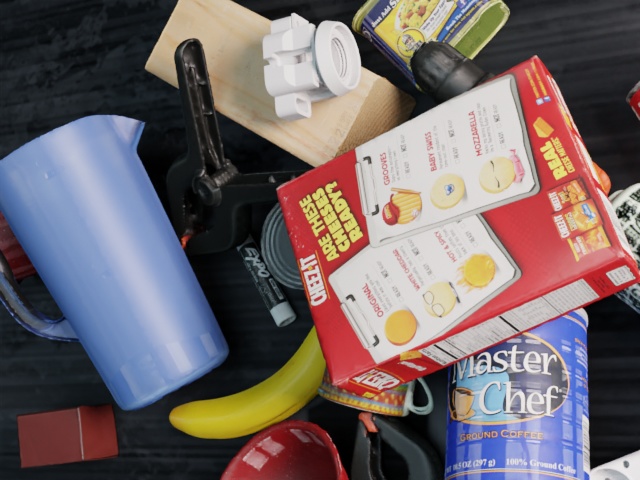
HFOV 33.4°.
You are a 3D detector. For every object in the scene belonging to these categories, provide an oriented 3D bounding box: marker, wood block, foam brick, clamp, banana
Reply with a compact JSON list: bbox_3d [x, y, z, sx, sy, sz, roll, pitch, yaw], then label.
[{"bbox_3d":[-0.057,0.022,0.950,0.020,0.020,0.121,-37,70,19],"label":"marker"},{"bbox_3d":[-0.034,-0.133,0.916,0.206,0.090,0.090,32,98,26],"label":"wood block"},{"bbox_3d":[-0.238,0.184,1.004,0.078,0.052,0.051,-11,79,25],"label":"foam brick"},{"bbox_3d":[0.082,0.214,0.849,0.120,0.039,0.171,-17,83,17],"label":"clamp"},{"bbox_3d":[-0.078,-0.045,0.898,0.165,0.036,0.210,43,141,18],"label":"clamp"},{"bbox_3d":[-0.048,0.129,0.927,0.198,0.037,0.070,-37,51,17],"label":"banana"}]

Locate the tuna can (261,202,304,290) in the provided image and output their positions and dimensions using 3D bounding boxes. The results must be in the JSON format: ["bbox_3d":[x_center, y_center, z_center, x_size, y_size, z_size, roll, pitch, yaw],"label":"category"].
[{"bbox_3d":[-0.006,0.001,0.918,0.086,0.033,0.086,-3,83,26],"label":"tuna can"}]

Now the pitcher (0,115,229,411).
[{"bbox_3d":[-0.189,0.026,0.931,0.149,0.144,0.243,-29,89,50],"label":"pitcher"}]

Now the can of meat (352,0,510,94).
[{"bbox_3d":[0.092,-0.183,0.877,0.102,0.057,0.084,-47,69,15],"label":"can of meat"}]

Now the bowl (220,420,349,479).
[{"bbox_3d":[-0.025,0.231,0.869,0.162,0.055,0.162,-31,42,31],"label":"bowl"}]

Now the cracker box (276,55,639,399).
[{"bbox_3d":[0.092,-0.005,0.748,0.214,0.072,0.164,-27,61,19],"label":"cracker box"}]

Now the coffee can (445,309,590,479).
[{"bbox_3d":[0.142,0.120,0.770,0.103,0.102,0.140,-8,62,26],"label":"coffee can"}]

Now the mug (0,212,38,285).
[{"bbox_3d":[-0.286,-0.015,1.021,0.082,0.117,0.093,-19,43,19],"label":"mug"}]

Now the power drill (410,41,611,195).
[{"bbox_3d":[0.101,-0.037,0.835,0.184,0.057,0.188,42,107,7],"label":"power drill"}]

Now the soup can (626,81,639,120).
[{"bbox_3d":[0.276,-0.077,0.767,0.069,0.068,0.102,-33,72,20],"label":"soup can"}]
